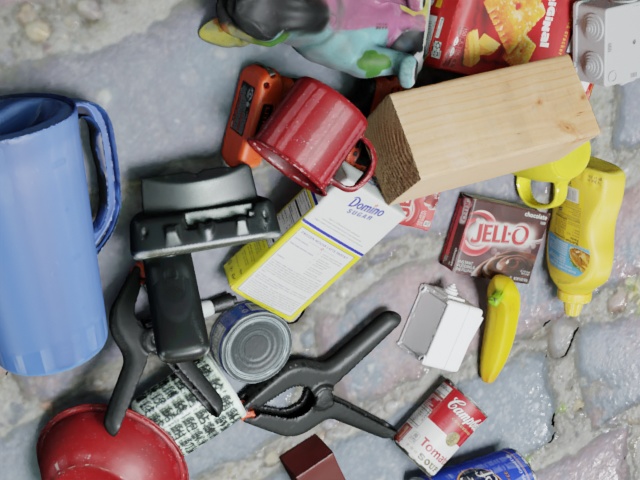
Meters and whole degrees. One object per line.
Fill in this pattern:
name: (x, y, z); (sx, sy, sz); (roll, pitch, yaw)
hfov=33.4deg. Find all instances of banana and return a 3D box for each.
banana: (0.209, 0.096, 1.260); (0.069, 0.037, 0.198); (-49, 152, -25)

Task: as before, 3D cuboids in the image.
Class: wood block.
wood block: (0.158, -0.110, 1.062); (0.205, 0.091, 0.090); (-16, 79, -20)

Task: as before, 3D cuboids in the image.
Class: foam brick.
foam brick: (-0.003, 0.276, 1.238); (0.053, 0.051, 0.078); (-30, 119, -13)

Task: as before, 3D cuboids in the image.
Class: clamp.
clamp: (-0.156, 0.108, 1.061); (0.120, 0.039, 0.171); (5, 76, -30)
clamp: (0.004, 0.162, 1.207); (0.209, 0.036, 0.165); (-3, 110, -25)

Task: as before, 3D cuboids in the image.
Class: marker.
marker: (-0.143, 0.080, 1.115); (0.121, 0.020, 0.020); (-17, 115, -21)

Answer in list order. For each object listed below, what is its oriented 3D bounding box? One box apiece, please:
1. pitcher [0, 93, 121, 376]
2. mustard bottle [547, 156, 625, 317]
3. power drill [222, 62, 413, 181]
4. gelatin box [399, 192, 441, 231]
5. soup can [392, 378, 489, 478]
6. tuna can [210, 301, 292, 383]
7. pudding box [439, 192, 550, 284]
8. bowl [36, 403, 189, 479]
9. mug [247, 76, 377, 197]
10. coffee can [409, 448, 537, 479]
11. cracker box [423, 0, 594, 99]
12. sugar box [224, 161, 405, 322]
pitcher: (-0.257, -0.007, 0.970); (0.149, 0.145, 0.243); (-6, 116, 1)
mustard bottle: (0.310, 0.000, 1.267); (0.058, 0.096, 0.192); (-7, 111, -25)
power drill: (-0.003, -0.099, 1.100); (0.187, 0.057, 0.184); (6, 106, -30)
gelatin box: (0.099, -0.060, 1.178); (0.073, 0.030, 0.089); (12, 102, -29)
soup can: (0.144, 0.226, 1.283); (0.102, 0.069, 0.068); (-47, 122, -4)
tuna can: (-0.074, 0.111, 1.152); (0.086, 0.034, 0.086); (-9, 112, -24)
pudding box: (0.204, -0.002, 1.247); (0.113, 0.039, 0.090); (9, 104, -28)
bowl: (-0.216, 0.244, 1.070); (0.162, 0.055, 0.162); (4, 119, 8)
mug: (0.001, -0.093, 1.008); (0.117, 0.093, 0.081); (35, 85, 5)
coffee can: (0.188, 0.325, 1.321); (0.140, 0.103, 0.103); (-12, 113, -23)
cracker box: (0.217, -0.246, 1.146); (0.213, 0.072, 0.164); (8, 104, -30)
sugar box: (-0.007, 0.001, 1.100); (0.176, 0.048, 0.093); (-44, 130, 19)
